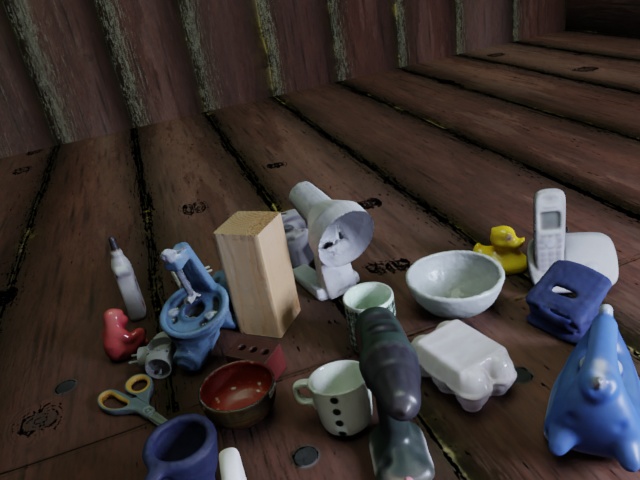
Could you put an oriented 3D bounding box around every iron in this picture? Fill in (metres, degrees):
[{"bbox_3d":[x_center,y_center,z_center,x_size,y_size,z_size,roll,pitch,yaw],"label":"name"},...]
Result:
[{"bbox_3d":[0.360,0.161,0.737,0.118,0.142,0.259,4,30,26],"label":"iron"}]

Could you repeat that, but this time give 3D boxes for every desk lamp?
[{"bbox_3d":[0.010,0.004,1.079,0.118,0.214,0.202,-23,30,-24],"label":"desk lamp"}]

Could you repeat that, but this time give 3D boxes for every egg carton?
[{"bbox_3d":[0.204,0.179,0.833,0.107,0.069,0.149,-24,30,-25],"label":"egg carton"}]

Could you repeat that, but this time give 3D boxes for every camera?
[{"bbox_3d":[-0.026,-0.016,1.254,0.137,0.101,0.143,-13,27,-6],"label":"camera"}]

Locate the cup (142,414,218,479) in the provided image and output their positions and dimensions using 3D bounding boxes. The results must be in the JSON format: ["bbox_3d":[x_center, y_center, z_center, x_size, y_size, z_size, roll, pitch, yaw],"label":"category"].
[{"bbox_3d":[-0.171,0.291,0.712,0.091,0.095,0.118,3,29,23],"label":"cup"}]

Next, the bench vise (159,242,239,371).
[{"bbox_3d":[-0.214,0.085,0.989,0.121,0.220,0.207,-7,27,5],"label":"bench vise"}]

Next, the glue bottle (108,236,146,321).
[{"bbox_3d":[-0.383,0.071,1.124,0.037,0.173,0.078,-19,28,-17],"label":"glue bottle"}]

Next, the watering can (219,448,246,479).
[{"bbox_3d":[-0.078,0.294,0.563,0.173,0.194,0.100,-25,30,-27],"label":"watering can"}]

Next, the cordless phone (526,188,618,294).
[{"bbox_3d":[0.431,-0.003,0.983,0.147,0.185,0.094,-6,27,7],"label":"cordless phone"}]

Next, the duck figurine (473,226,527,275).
[{"bbox_3d":[0.343,0.013,1.093,0.104,0.086,0.078,8,32,31],"label":"duck figurine"}]

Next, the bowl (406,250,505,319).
[{"bbox_3d":[0.235,0.088,0.995,0.167,0.075,0.167,-8,27,4],"label":"bowl"}]

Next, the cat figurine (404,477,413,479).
[{"bbox_3d":[0.088,0.303,0.576,0.067,0.118,0.128,-2,28,14],"label":"cat figurine"}]

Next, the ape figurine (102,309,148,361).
[{"bbox_3d":[-0.359,0.163,1.026,0.077,0.092,0.076,11,34,35],"label":"ape figurine"}]

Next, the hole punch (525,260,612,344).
[{"bbox_3d":[0.393,0.096,0.909,0.101,0.091,0.108,-24,30,-26],"label":"hole punch"}]

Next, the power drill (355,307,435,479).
[{"bbox_3d":[0.089,0.193,0.690,0.075,0.209,0.229,-10,27,-1],"label":"power drill"}]
